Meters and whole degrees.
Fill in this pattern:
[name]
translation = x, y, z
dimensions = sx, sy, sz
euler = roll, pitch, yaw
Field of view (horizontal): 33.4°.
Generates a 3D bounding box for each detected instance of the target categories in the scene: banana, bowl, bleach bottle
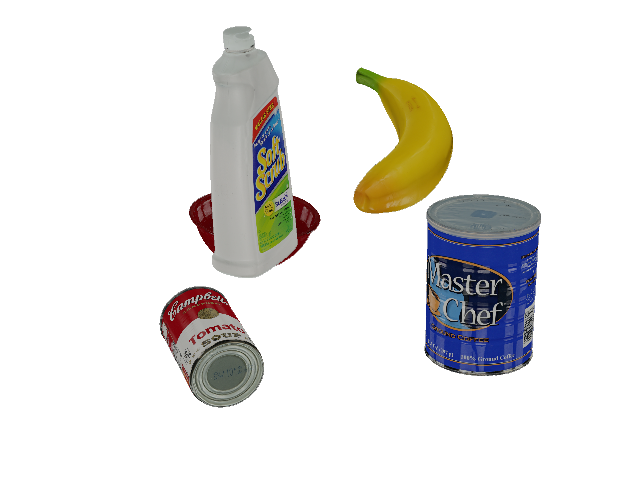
[banana]
translation = 0.057, -0.066, 0.733
dimensions = 0.069, 0.037, 0.197
euler = 3, 30, 0
[bowl]
translation = -0.083, -0.010, 1.320
dimensions = 0.162, 0.055, 0.162
euler = 4, 25, -2
[bleach bottle]
translation = -0.078, -0.094, 1.110
dimensions = 0.068, 0.251, 0.102
euler = 12, 31, 31

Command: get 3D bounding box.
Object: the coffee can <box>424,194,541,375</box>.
[coffee can]
translation = 0.148, 0.039, 0.988
dimensions = 0.103, 0.140, 0.103
euler = -1, 21, 0

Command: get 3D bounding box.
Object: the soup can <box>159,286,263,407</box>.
[soup can]
translation = -0.097, 0.093, 0.944
dimensions = 0.068, 0.068, 0.102
euler = 0, 24, -24
